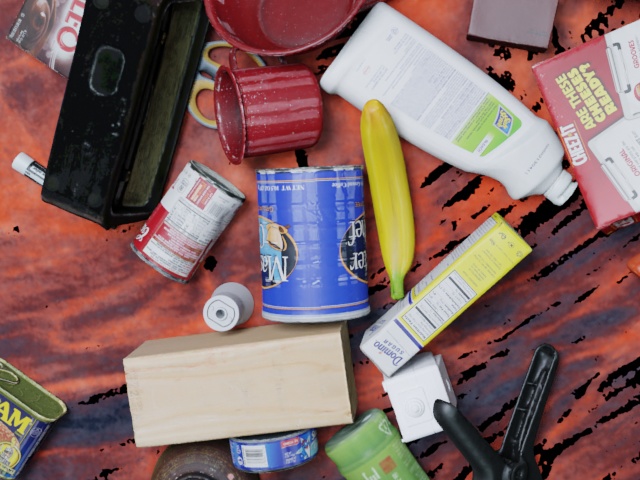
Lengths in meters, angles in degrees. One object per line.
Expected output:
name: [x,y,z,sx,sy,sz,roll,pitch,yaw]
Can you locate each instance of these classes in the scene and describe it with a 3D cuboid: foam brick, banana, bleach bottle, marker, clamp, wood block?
foam brick: [0.178,-0.207,0.993,0.078,0.051,0.053,12,97,5]
banana: [0.066,-0.045,0.999,0.037,0.069,0.198,-11,113,1]
bleach bottle: [0.128,-0.111,1.002,0.251,0.068,0.102,37,98,-1]
marker: [-0.253,-0.047,1.067,0.121,0.020,0.020,34,97,2]
clamp: [0.181,0.209,1.015,0.164,0.036,0.210,-27,115,-34]
wood block: [-0.073,0.136,1.029,0.206,0.091,0.090,-8,95,6]

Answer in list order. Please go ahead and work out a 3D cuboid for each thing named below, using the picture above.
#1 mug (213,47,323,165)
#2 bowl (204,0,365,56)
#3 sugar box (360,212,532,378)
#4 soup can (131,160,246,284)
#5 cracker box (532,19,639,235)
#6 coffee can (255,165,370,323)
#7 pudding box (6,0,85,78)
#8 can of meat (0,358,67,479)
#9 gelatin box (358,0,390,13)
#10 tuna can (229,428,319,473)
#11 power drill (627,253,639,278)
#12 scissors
mug: [-0.050,-0.133,0.999,0.081,0.093,0.117,-10,81,-19]
bowl: [-0.023,-0.227,0.975,0.162,0.055,0.162,-6,68,15]
sugar box: [0.117,0.050,1.001,0.048,0.093,0.176,45,98,1]
soup can: [-0.127,-0.018,1.033,0.068,0.068,0.102,36,97,2]
cracker box: [0.320,-0.119,0.943,0.214,0.072,0.164,-23,75,18]
coffee can: [-0.007,0.001,1.004,0.103,0.102,0.140,-2,95,6]
pudding box: [-0.236,-0.219,1.032,0.090,0.039,0.114,34,107,5]
can of meat: [-0.322,0.180,1.076,0.102,0.057,0.084,35,100,2]
gelatin box: [0.049,-0.268,1.011,0.073,0.030,0.089,-21,92,8]
tuna can: [-0.045,0.196,1.034,0.086,0.086,0.034,-8,96,6]
power drill: [0.374,-0.023,0.985,0.184,0.057,0.188,41,99,9]
scissors: [-0.150,-0.175,1.047,0.202,0.016,0.096,19,97,4]
